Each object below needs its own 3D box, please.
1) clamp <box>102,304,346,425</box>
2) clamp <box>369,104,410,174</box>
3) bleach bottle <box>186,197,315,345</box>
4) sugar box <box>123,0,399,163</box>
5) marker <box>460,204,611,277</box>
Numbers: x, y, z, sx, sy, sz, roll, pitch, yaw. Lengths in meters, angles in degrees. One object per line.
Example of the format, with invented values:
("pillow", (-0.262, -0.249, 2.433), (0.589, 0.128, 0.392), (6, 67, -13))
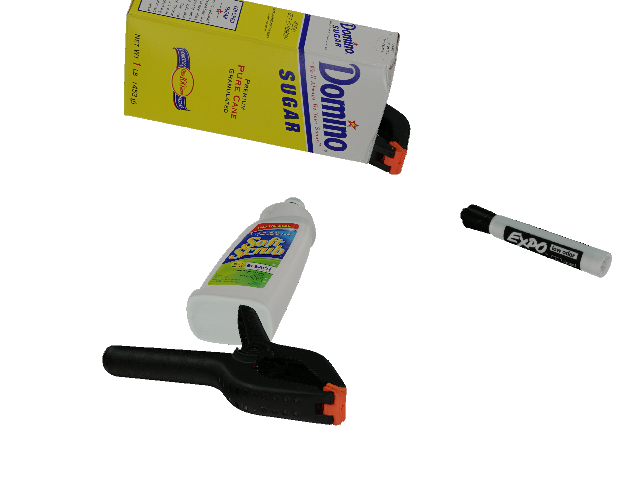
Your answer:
("clamp", (-0.053, 0.102, 0.890), (0.210, 0.036, 0.164), (13, 22, 35))
("clamp", (0.025, -0.125, 1.044), (0.120, 0.039, 0.171), (-10, 42, -16))
("bleach bottle", (-0.070, 0.023, 1.257), (0.103, 0.068, 0.250), (4, 33, 13))
("sugar box", (-0.042, -0.112, 0.723), (0.176, 0.048, 0.093), (13, -40, 0))
("marker", (0.155, -0.002, 0.783), (0.121, 0.020, 0.020), (23, 14, 36))
